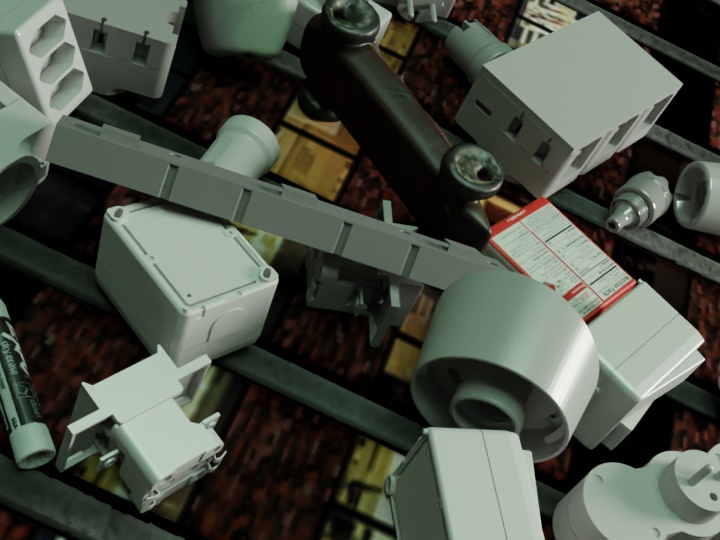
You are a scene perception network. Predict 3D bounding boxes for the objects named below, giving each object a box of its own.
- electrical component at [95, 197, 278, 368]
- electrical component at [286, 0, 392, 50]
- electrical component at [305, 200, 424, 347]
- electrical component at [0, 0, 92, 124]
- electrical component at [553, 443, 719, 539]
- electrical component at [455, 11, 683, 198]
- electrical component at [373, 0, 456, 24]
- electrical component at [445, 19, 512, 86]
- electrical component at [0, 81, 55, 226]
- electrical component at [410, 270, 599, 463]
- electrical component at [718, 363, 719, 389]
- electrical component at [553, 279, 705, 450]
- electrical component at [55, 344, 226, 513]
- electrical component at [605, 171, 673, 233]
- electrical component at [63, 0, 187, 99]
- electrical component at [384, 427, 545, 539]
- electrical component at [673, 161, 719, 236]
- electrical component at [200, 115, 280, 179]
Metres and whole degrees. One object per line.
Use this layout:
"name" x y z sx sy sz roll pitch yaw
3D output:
"electrical component" -0.100 0.002 0.585 0.062 0.061 0.096 -21 57 -37
"electrical component" -0.013 -0.189 0.765 0.066 0.076 0.047 33 47 4
"electrical component" 0.000 0.000 0.640 0.064 0.042 0.081 8 50 -14
"electrical component" -0.211 -0.125 0.639 0.077 0.065 0.047 8 43 21
"electrical component" 0.181 0.124 0.596 0.138 0.073 0.052 -4 55 -26
"electrical component" 0.153 -0.121 0.793 0.150 0.061 0.089 -31 69 -39
"electrical component" 0.046 -0.219 0.837 0.066 0.047 0.076 9 51 -15
"electrical component" 0.091 -0.163 0.816 0.040 0.040 0.046 -15 54 -33
"electrical component" -0.214 -0.056 0.585 0.056 0.050 0.089 38 47 9
"electrical component" 0.078 0.057 0.590 0.099 0.099 0.064 29 53 1
"electrical component" 0.252 0.068 0.694 0.048 0.048 0.062 9 43 -17
"electrical component" 0.152 0.062 0.642 0.096 0.061 0.061 -31 69 -39
"electrical component" -0.104 0.080 0.528 0.081 0.042 0.063 -27 69 -37
"electrical component" 0.195 -0.045 0.768 0.035 0.035 0.061 44 51 14
"electrical component" -0.162 -0.150 0.681 0.089 0.055 0.050 15 48 -12
"electrical component" 0.057 0.135 0.540 0.061 0.061 0.096 6 51 -20
"electrical component" 0.264 -0.052 0.791 0.047 0.055 0.055 8 50 -13
"electrical component" -0.077 -0.066 0.662 0.040 0.040 0.046 31 53 2
